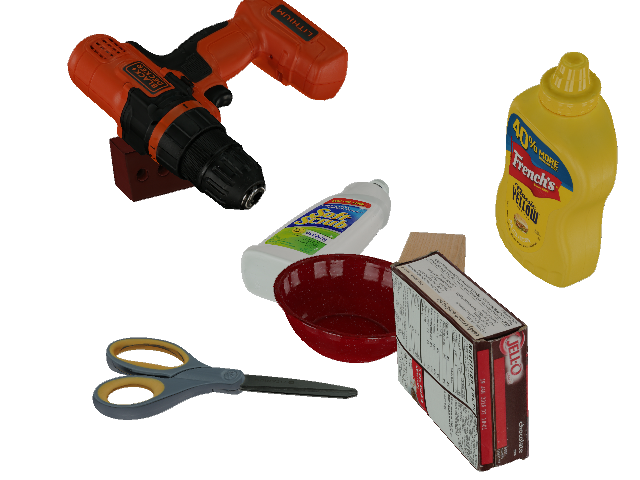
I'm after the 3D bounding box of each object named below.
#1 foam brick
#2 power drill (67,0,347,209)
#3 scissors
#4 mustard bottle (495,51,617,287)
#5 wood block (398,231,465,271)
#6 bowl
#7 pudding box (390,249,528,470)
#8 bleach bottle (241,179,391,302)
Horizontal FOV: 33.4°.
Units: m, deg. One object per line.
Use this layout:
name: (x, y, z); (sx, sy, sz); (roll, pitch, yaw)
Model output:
foam brick: (-0.164, -0.079, 1.066); (0.078, 0.053, 0.051); (-17, 31, -22)
power drill: (-0.066, -0.113, 0.801); (0.184, 0.057, 0.187); (41, 47, 19)
scissors: (-0.083, 0.115, 0.799); (0.202, 0.016, 0.096); (13, 35, 22)
mustard bottle: (0.173, -0.058, 0.779); (0.058, 0.096, 0.192); (-22, -39, -15)
wood block: (0.164, 0.066, 1.620); (0.091, 0.090, 0.206); (4, 22, 12)
bowl: (0.032, 0.074, 1.066); (0.162, 0.055, 0.162); (4, 28, -2)
pudding box: (0.082, 0.069, 0.640); (0.039, 0.090, 0.114); (-14, 27, -19)
bleach bottle: (0.010, -0.012, 1.324); (0.103, 0.068, 0.250); (16, 36, 25)
